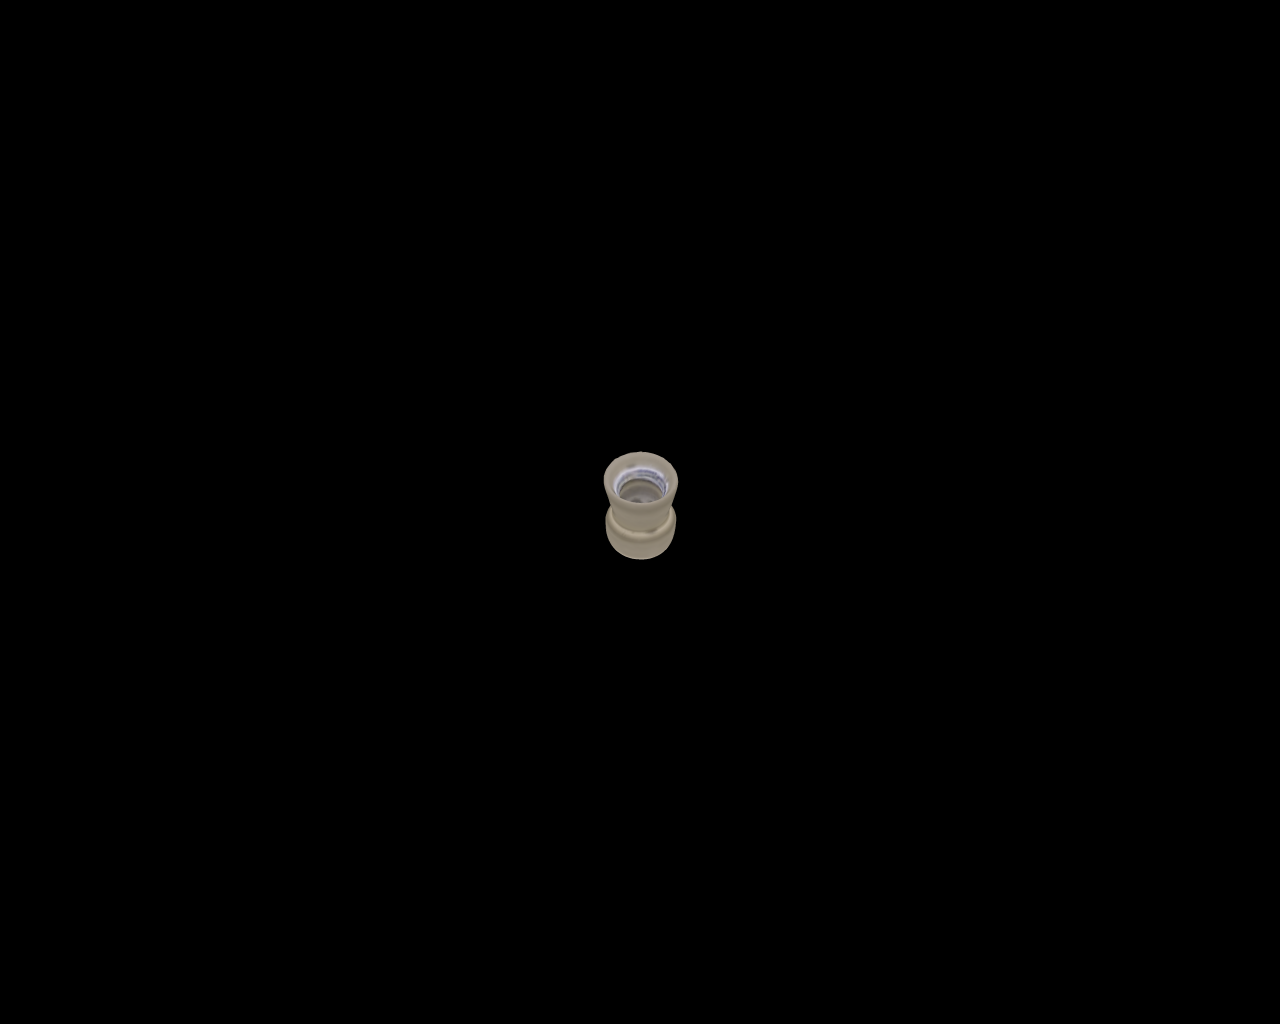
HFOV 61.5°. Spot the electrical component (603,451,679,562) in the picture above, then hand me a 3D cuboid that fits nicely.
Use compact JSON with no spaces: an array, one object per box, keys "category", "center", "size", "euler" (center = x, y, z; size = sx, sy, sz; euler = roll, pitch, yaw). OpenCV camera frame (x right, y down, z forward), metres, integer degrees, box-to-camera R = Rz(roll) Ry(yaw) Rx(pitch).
[{"category":"electrical component","center":[0.001,-0.003,0.650],"size":[0.045,0.045,0.055],"euler":[0,-41,0]}]
